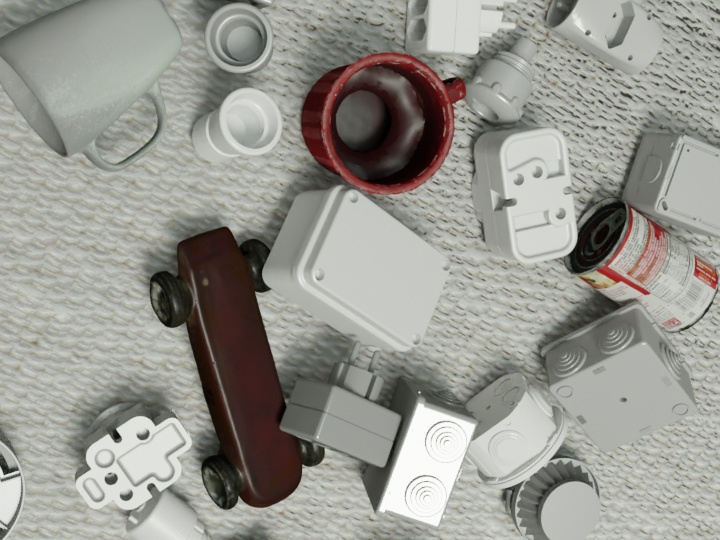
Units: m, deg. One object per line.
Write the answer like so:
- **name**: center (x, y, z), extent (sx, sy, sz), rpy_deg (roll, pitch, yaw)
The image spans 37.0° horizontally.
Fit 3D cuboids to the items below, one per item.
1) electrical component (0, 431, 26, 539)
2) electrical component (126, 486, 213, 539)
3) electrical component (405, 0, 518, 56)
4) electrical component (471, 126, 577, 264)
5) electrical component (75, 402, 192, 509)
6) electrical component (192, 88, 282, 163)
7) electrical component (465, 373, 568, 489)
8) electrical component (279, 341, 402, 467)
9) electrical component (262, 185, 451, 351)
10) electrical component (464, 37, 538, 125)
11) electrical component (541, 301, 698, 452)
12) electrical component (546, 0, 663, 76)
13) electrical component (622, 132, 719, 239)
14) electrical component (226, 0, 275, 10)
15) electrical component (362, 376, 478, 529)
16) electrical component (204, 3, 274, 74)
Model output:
- **electrical component**: center (-0.269, 0.143, 0.699), extent (0.099, 0.064, 0.099), rpy_deg (-3, 100, -18)
- **electrical component**: center (-0.130, 0.187, 0.764), extent (0.078, 0.040, 0.040), rpy_deg (43, 84, -20)
- **electrical component**: center (0.077, -0.186, 0.767), extent (0.077, 0.047, 0.065), rpy_deg (0, 99, -18)
- **electrical component**: center (0.120, -0.057, 0.796), extent (0.054, 0.059, 0.095), rpy_deg (-12, 103, -16)
- **electrical component**: center (-0.157, 0.123, 0.736), extent (0.078, 0.057, 0.058), rpy_deg (-33, 106, -10)
- **electrical component**: center (-0.086, -0.093, 0.719), extent (0.044, 0.065, 0.044), rpy_deg (3, 84, -30)
- **electrical component**: center (0.112, 0.121, 0.813), extent (0.080, 0.080, 0.051), rpy_deg (-43, 103, -7)
- **electrical component**: center (-0.007, 0.088, 0.752), extent (0.066, 0.047, 0.076), rpy_deg (29, 76, -34)
- **electrical component**: center (0.000, 0.000, 0.747), extent (0.113, 0.057, 0.078), rpy_deg (35, 69, -32)
- **electrical component**: center (0.108, -0.141, 0.787), extent (0.048, 0.048, 0.062), rpy_deg (36, 80, -20)
- **electrical component**: center (0.200, 0.085, 0.827), extent (0.100, 0.048, 0.099), rpy_deg (-30, 117, 24)
- **electrical component**: center (0.191, -0.198, 0.804), extent (0.077, 0.043, 0.079), rpy_deg (24, 91, -20)
- **electrical component**: center (0.262, -0.064, 0.840), extent (0.096, 0.061, 0.061), rpy_deg (18, 93, -20)
- **electrical component**: center (-0.082, -0.220, 0.710), extent (0.066, 0.047, 0.076), rpy_deg (15, 94, -20)
- **electrical component**: center (0.043, 0.132, 0.782), extent (0.048, 0.100, 0.099), rpy_deg (20, 92, -7)
- **electrical component**: center (-0.077, -0.150, 0.713), extent (0.044, 0.065, 0.044), rpy_deg (0, 95, 0)
